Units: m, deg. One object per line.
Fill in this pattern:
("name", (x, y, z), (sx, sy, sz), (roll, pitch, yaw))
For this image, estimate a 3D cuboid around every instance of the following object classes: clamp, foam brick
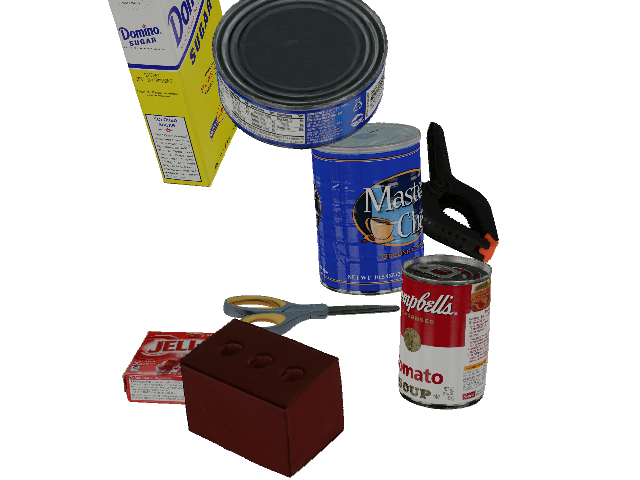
("clamp", (0.121, -0.053, 1.226), (0.164, 0.210, 0.036), (-15, -38, -27))
("foam brick", (-0.033, 0.088, 0.606), (0.078, 0.051, 0.052), (17, 34, 31))

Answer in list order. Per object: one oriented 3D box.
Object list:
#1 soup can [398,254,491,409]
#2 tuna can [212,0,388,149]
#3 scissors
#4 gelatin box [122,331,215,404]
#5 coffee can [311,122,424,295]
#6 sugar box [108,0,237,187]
("soup can", (0.094, 0.068, 0.812), (0.068, 0.102, 0.068), (1, 16, 0))
("tuna can", (-0.010, -0.087, 0.531), (0.086, 0.086, 0.034), (0, -35, 0))
("scissors", (-0.009, 0.087, 1.193), (0.201, 0.016, 0.096), (4, 22, 0))
("gelatin box", (-0.106, 0.101, 0.859), (0.089, 0.030, 0.073), (1, 22, 8))
("coffee can", (0.045, -0.032, 1.002), (0.103, 0.140, 0.103), (-4, 18, 1))
("sugar box", (-0.100, -0.134, 0.775), (0.048, 0.093, 0.176), (7, -41, 13))
